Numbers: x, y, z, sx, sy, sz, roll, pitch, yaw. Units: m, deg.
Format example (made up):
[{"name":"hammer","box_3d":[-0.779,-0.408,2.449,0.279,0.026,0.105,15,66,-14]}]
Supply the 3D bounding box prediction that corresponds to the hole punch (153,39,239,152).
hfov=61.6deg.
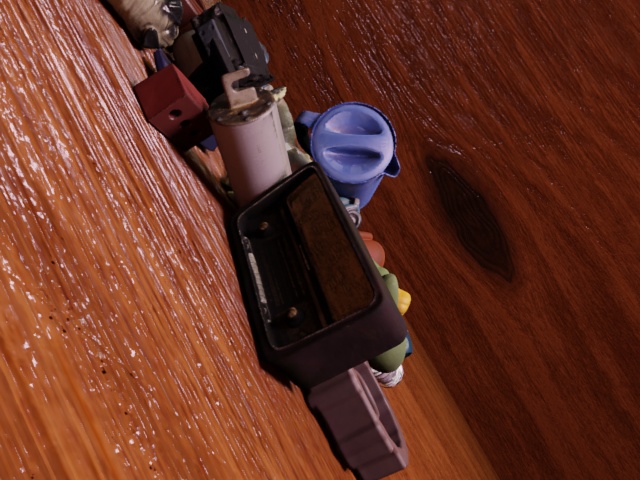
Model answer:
[{"name":"hole punch","box_3d":[-0.161,-0.187,0.707,0.115,0.092,0.142,98,-30,-50]}]

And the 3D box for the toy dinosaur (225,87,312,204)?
[{"name":"toy dinosaur","box_3d":[-0.089,-0.149,0.896,0.405,0.131,0.192,-114,-177,-71]}]

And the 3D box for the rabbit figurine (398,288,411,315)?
[{"name":"rabbit figurine","box_3d":[0.076,0.111,0.970,0.162,0.122,0.173,56,26,-5]}]

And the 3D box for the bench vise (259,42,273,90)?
[{"name":"bench vise","box_3d":[-0.181,-0.360,1.134,0.223,0.129,0.241,66,21,-44]}]

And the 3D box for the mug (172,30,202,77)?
[{"name":"mug","box_3d":[-0.181,-0.263,0.868,0.109,0.081,0.107,42,27,-67]}]

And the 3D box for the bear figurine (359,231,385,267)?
[{"name":"bear figurine","box_3d":[0.043,0.023,1.196,0.196,0.132,0.120,24,61,-25]}]

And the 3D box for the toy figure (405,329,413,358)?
[{"name":"toy figure","box_3d":[0.088,0.116,0.834,0.154,0.058,0.064,61,-30,24]}]

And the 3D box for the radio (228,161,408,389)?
[{"name":"radio","box_3d":[-0.013,0.031,0.564,0.073,0.131,0.230,52,10,-43]}]

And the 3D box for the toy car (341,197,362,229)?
[{"name":"toy car","box_3d":[-0.002,-0.003,0.879,0.103,0.161,0.109,19,-6,-13]}]

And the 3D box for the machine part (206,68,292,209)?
[{"name":"machine part","box_3d":[-0.075,-0.090,0.641,0.242,0.079,0.079,78,-9,-47]}]

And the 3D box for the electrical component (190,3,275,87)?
[{"name":"electrical component","box_3d":[-0.133,-0.285,0.808,0.114,0.058,0.134,64,20,-5]}]

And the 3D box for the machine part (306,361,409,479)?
[{"name":"machine part","box_3d":[0.039,0.183,0.609,0.179,0.056,0.179,59,6,-10]}]

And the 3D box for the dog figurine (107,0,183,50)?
[{"name":"dog figurine","box_3d":[-0.258,-0.347,0.670,0.172,0.121,0.190,56,-16,31]}]

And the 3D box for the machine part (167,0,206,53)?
[{"name":"machine part","box_3d":[-0.268,-0.422,0.868,0.200,0.087,0.202,54,7,-36]}]

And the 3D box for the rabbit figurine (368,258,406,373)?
[{"name":"rabbit figurine","box_3d":[0.068,0.092,0.729,0.170,0.121,0.159,59,-14,24]}]
